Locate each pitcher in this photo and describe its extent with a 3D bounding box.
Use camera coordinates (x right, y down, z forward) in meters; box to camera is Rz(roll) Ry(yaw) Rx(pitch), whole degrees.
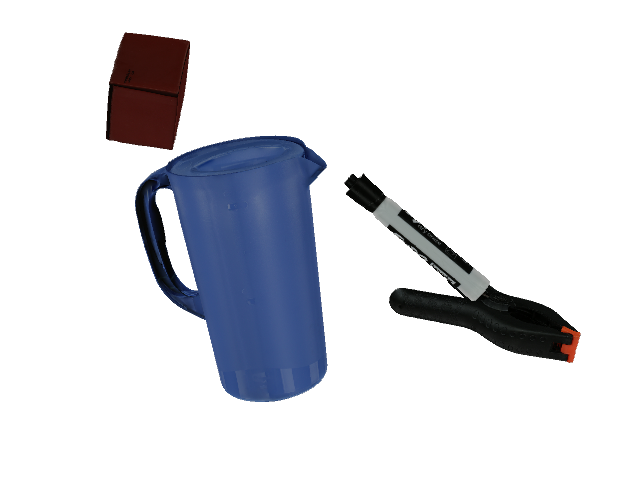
[{"bbox_3d":[-0.073,0.028,1.030,0.144,0.243,0.149,-21,22,-32],"label":"pitcher"}]

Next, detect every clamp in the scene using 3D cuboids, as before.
[{"bbox_3d":[0.162,0.064,0.993,0.172,0.039,0.120,21,32,21],"label":"clamp"}]

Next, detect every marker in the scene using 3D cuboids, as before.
[{"bbox_3d":[0.065,-0.004,0.735,0.121,0.020,0.020,40,-1,-1],"label":"marker"}]

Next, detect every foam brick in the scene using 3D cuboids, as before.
[{"bbox_3d":[-0.131,-0.115,0.814,0.053,0.051,0.078,8,40,-5],"label":"foam brick"}]
